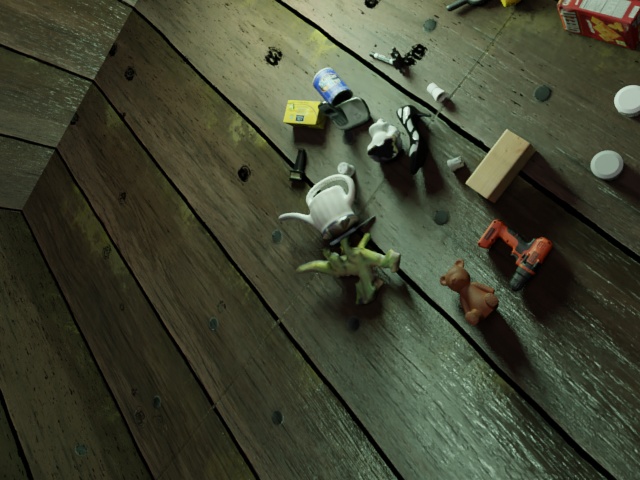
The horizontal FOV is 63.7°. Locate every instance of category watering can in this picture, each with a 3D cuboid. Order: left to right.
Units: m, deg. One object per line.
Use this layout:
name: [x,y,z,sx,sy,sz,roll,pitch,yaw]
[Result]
watering can: [0.006,-0.098,1.951,0.344,0.103,0.228,-35,65,23]

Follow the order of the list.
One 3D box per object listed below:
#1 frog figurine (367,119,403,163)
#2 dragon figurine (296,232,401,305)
frog figurine: [0.229,-0.359,1.870,0.135,0.122,0.163,-51,23,27]
dragon figurine: [0.114,0.119,1.851,0.405,0.122,0.245,-32,74,27]
